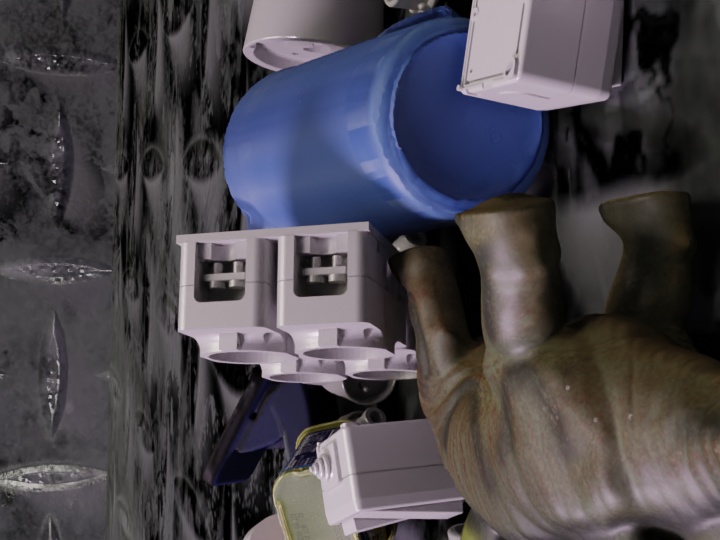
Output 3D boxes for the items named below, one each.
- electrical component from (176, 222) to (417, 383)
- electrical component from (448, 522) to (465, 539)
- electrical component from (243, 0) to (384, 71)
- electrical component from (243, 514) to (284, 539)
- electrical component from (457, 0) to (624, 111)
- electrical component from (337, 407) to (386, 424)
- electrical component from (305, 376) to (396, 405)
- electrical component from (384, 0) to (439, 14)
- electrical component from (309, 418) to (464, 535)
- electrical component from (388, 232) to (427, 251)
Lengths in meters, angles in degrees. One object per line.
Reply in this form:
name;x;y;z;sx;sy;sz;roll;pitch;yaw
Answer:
electrical component;-0.021;0.027;0.635;0.186;0.105;0.060;38;-129;-70
electrical component;0.071;0.170;0.592;0.045;0.045;0.055;178;93;-71
electrical component;-0.032;-0.189;0.819;0.108;0.108;0.060;171;105;-71
electrical component;-0.030;0.240;0.789;0.138;0.052;0.073;51;155;6
electrical component;0.094;-0.130;0.526;0.062;0.061;0.096;-172;90;-69
electrical component;-0.001;0.126;0.803;0.062;0.048;0.048;-57;36;43
electrical component;-0.022;0.069;0.811;0.077;0.079;0.043;-154;73;-69
electrical component;0.023;-0.198;0.721;0.048;0.062;0.048;-179;90;-71
electrical component;0.016;0.129;0.673;0.061;0.096;0.061;132;132;-62
electrical component;0.024;-0.004;0.738;0.062;0.043;0.043;-56;36;42
